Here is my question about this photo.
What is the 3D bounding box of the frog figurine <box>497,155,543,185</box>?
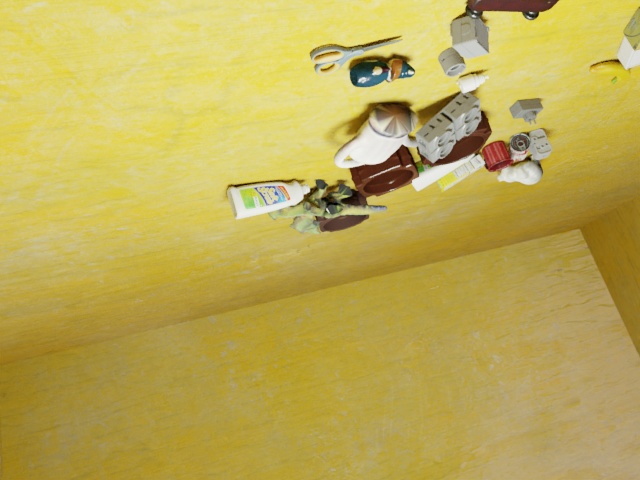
[{"bbox_3d":[0.793,-0.261,2.042,0.159,0.123,0.138,-29,1,4],"label":"frog figurine"}]

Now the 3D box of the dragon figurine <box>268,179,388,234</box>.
[{"bbox_3d":[0.005,-0.090,1.780,0.409,0.125,0.238,12,-29,-23],"label":"dragon figurine"}]

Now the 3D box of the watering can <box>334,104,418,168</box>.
[{"bbox_3d":[0.193,-0.289,1.430,0.351,0.105,0.220,-21,-15,-33],"label":"watering can"}]
